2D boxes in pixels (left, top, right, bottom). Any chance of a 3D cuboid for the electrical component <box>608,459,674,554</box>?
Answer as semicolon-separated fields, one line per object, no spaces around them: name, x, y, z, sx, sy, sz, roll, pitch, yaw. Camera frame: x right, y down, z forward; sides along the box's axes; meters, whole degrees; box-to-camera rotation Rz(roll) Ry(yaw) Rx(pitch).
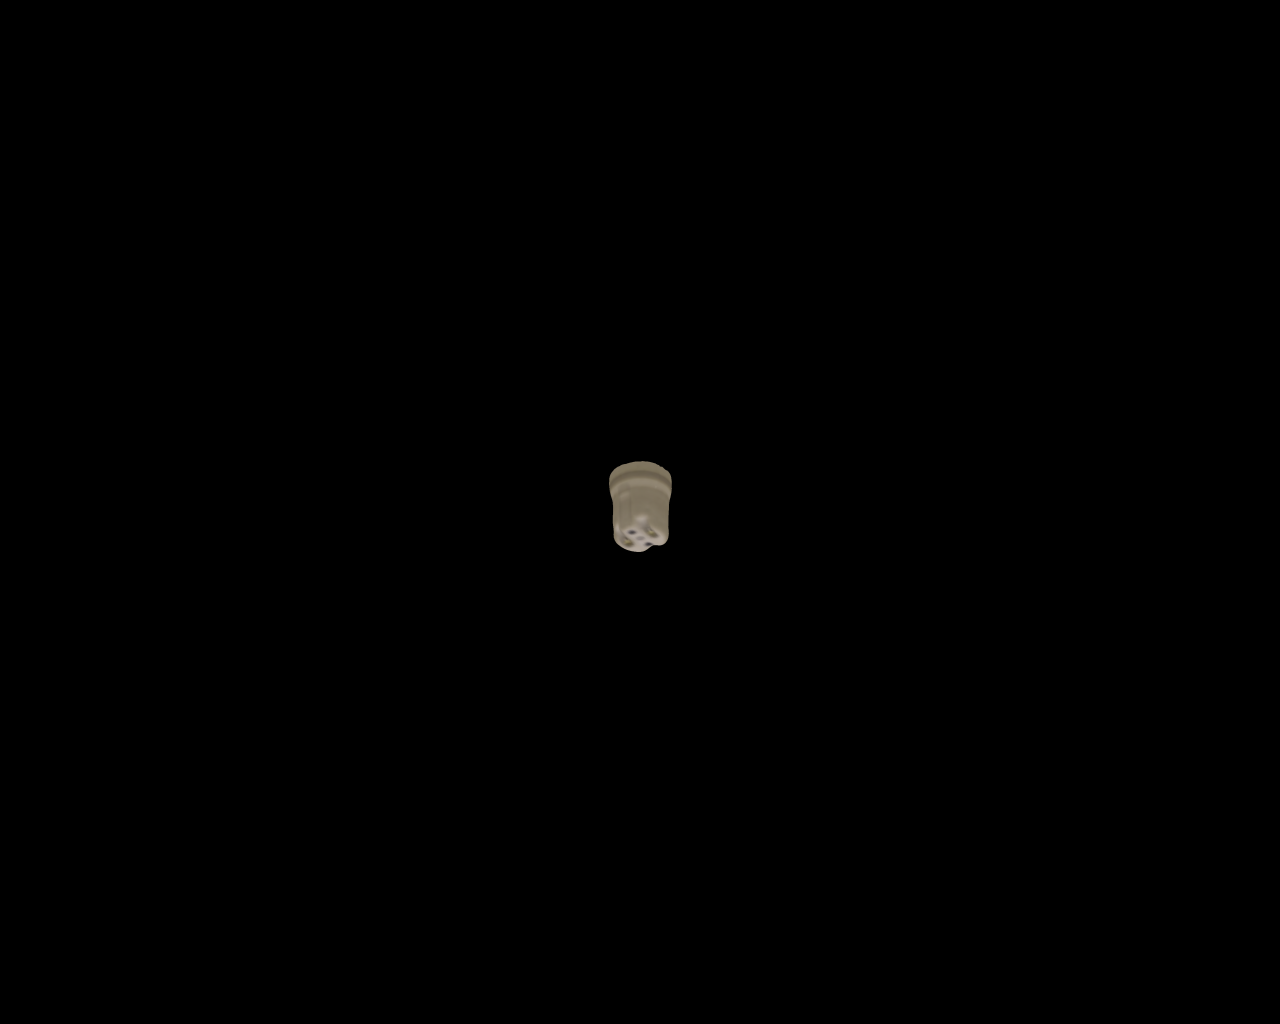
electrical component;0.001;-0.003;0.650;0.040;0.046;0.040;0;-31;0
